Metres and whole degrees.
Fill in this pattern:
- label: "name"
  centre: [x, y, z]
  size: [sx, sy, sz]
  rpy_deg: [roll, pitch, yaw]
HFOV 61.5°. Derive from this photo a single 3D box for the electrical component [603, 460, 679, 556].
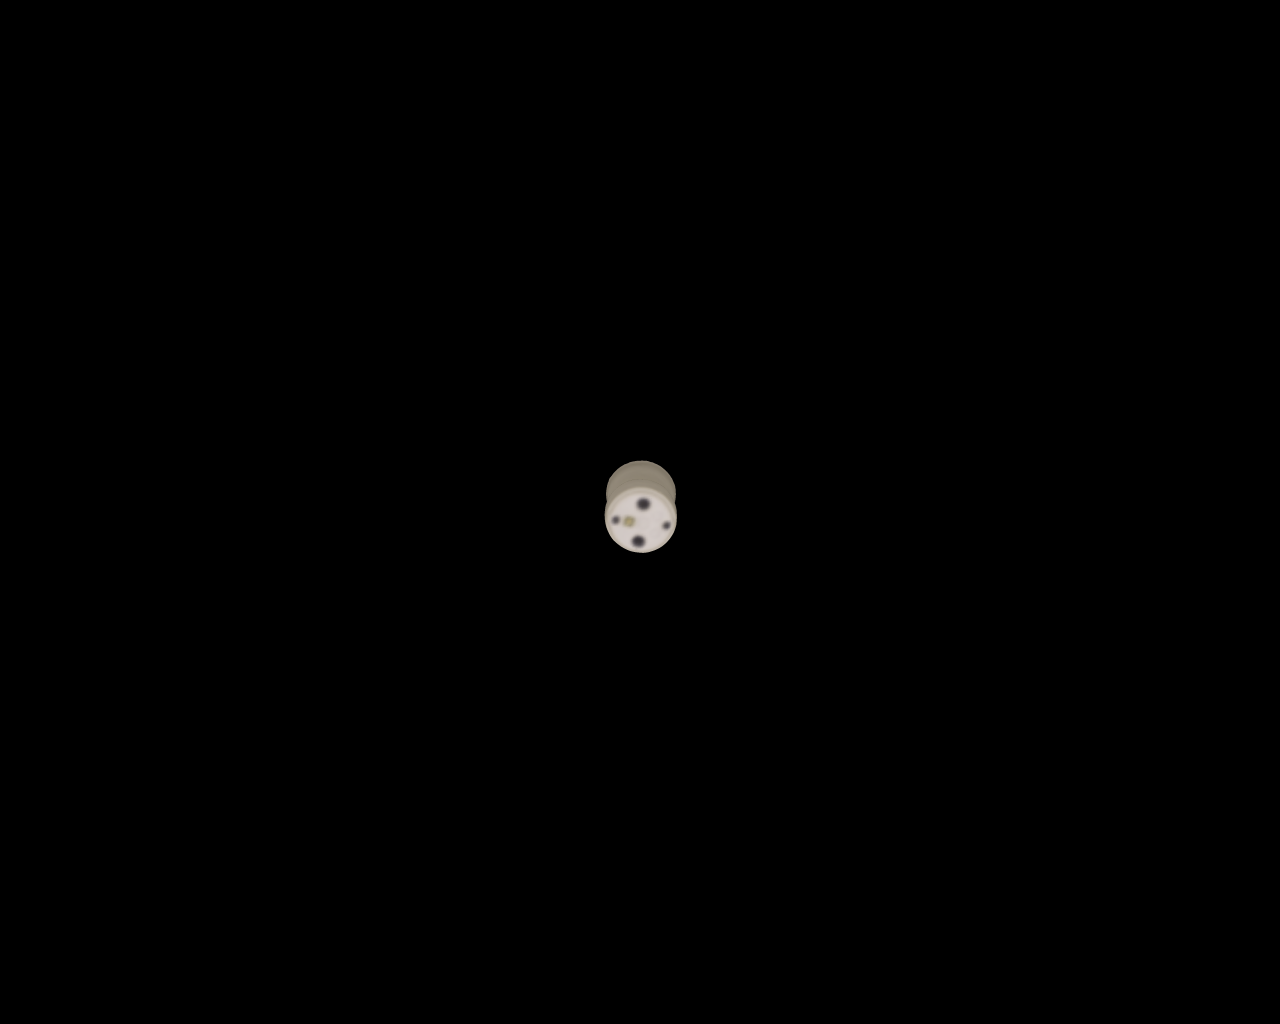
- label: "electrical component"
  centre: [0.001, -0.003, 0.650]
  size: [0.045, 0.044, 0.055]
  rpy_deg: [0, 20, 0]
